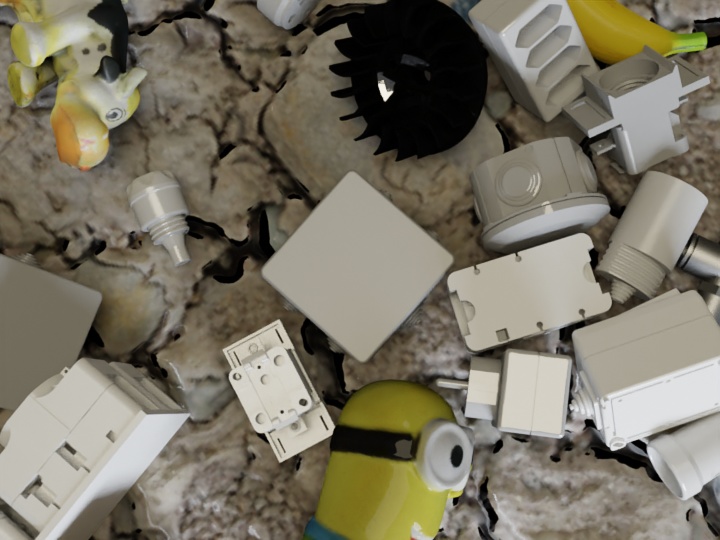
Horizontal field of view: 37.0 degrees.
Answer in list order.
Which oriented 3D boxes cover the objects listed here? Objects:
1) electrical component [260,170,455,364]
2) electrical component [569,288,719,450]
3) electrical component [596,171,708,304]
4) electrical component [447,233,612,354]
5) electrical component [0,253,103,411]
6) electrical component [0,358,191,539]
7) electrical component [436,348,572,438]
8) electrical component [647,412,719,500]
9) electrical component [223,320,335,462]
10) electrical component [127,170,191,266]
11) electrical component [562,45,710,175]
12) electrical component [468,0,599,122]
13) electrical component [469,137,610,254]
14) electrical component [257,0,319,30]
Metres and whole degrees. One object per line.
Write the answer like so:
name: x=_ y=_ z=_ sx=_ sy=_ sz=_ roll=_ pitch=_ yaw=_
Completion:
electrical component: x=0.000 y=0.000 z=0.683 sx=0.100 sy=0.048 sz=0.099 roll=41 pitch=88 yaw=8
electrical component: x=0.169 y=0.060 z=0.650 sx=0.096 sy=0.061 sz=0.061 roll=-19 pitch=49 yaw=2
electrical component: x=0.179 y=-0.016 z=0.674 sx=0.043 sy=0.043 sz=0.081 roll=28 pitch=87 yaw=7
electrical component: x=0.103 y=0.016 z=0.669 sx=0.089 sy=0.055 sz=0.050 roll=-17 pitch=82 yaw=2
electrical component: x=-0.224 y=0.037 z=0.675 sx=0.048 sy=0.100 sz=0.099 roll=15 pitch=82 yaw=50
electrical component: x=-0.197 y=0.141 z=0.652 sx=0.060 sy=0.105 sz=0.186 roll=39 pitch=87 yaw=8
electrical component: x=0.084 y=0.072 z=0.650 sx=0.076 sy=0.083 sz=0.047 roll=7 pitch=83 yaw=5
electrical component: x=0.206 y=0.112 z=0.659 sx=0.046 sy=0.040 sz=0.040 roll=-29 pitch=82 yaw=-5
electrical component: x=-0.052 y=0.075 z=0.671 sx=0.042 sy=0.064 sz=0.081 roll=-29 pitch=82 yaw=1
electrical component: x=-0.128 y=-0.033 z=0.705 sx=0.035 sy=0.035 sz=0.061 roll=-23 pitch=84 yaw=1
electrical component: x=0.174 y=-0.098 z=0.673 sx=0.081 sy=0.042 sz=0.063 roll=-24 pitch=123 yaw=0
electrical component: x=0.101 y=-0.150 z=0.686 sx=0.047 sy=0.083 sz=0.075 roll=-41 pitch=44 yaw=-1
electrical component: x=0.110 y=-0.044 z=0.665 sx=0.080 sy=0.080 sz=0.051 roll=-16 pitch=77 yaw=2
electrical component: x=-0.057 y=-0.193 z=0.714 sx=0.055 sy=0.045 sz=0.045 roll=42 pitch=88 yaw=8
